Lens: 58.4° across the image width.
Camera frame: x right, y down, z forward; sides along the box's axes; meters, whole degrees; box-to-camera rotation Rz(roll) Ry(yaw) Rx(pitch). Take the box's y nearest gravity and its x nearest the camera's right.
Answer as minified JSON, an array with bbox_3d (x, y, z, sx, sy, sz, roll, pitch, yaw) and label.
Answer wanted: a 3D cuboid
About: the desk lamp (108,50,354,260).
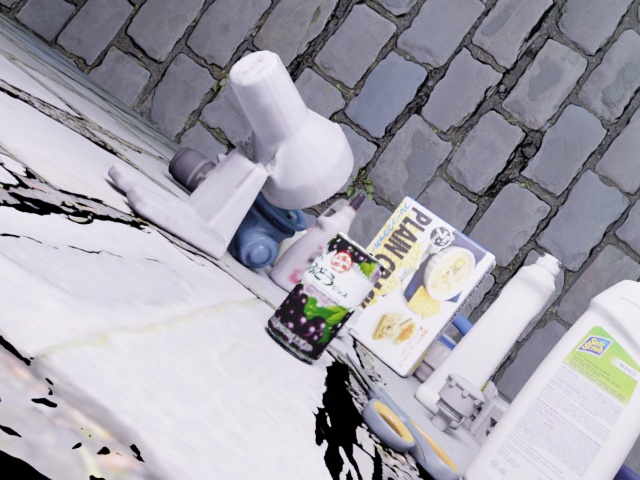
[{"bbox_3d":[-0.081,-0.087,0.642,0.117,0.213,0.204,38,1,40],"label":"desk lamp"}]

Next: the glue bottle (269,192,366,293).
[{"bbox_3d":[0.007,0.003,0.801,0.078,0.173,0.037,37,1,-40],"label":"glue bottle"}]

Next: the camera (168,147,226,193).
[{"bbox_3d":[-0.200,-0.115,1.062,0.137,0.101,0.143,37,1,4],"label":"camera"}]

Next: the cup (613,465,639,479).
[{"bbox_3d":[0.331,0.303,0.585,0.092,0.095,0.117,37,1,-23],"label":"cup"}]

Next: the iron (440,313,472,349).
[{"bbox_3d":[0.271,0.217,1.196,0.257,0.141,0.119,38,1,39],"label":"iron"}]

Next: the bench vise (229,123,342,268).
[{"bbox_3d":[-0.075,-0.089,0.788,0.206,0.219,0.122,38,1,36],"label":"bench vise"}]

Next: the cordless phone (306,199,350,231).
[{"bbox_3d":[0.014,-0.008,1.256,0.094,0.185,0.147,37,1,-34],"label":"cordless phone"}]

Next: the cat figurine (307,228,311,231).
[{"bbox_3d":[-0.005,0.024,1.054,0.067,0.117,0.127,37,1,-17],"label":"cat figurine"}]

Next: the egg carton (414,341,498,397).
[{"bbox_3d":[0.222,0.229,0.953,0.150,0.069,0.107,37,1,1],"label":"egg carton"}]
